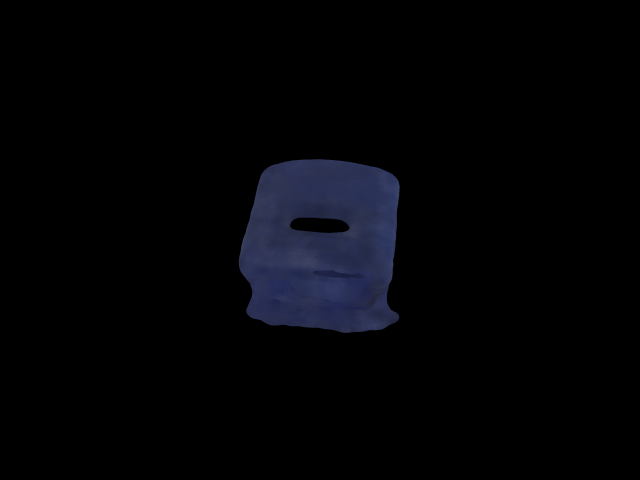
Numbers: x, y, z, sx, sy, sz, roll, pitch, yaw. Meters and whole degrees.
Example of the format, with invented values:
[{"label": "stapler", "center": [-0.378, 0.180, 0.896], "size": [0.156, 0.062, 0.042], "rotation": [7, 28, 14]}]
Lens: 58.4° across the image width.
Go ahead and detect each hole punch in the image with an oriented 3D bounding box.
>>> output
[{"label": "hole punch", "center": [0.004, 0.001, 0.400], "size": [0.108, 0.091, 0.101], "rotation": [4, 30, 7]}]
